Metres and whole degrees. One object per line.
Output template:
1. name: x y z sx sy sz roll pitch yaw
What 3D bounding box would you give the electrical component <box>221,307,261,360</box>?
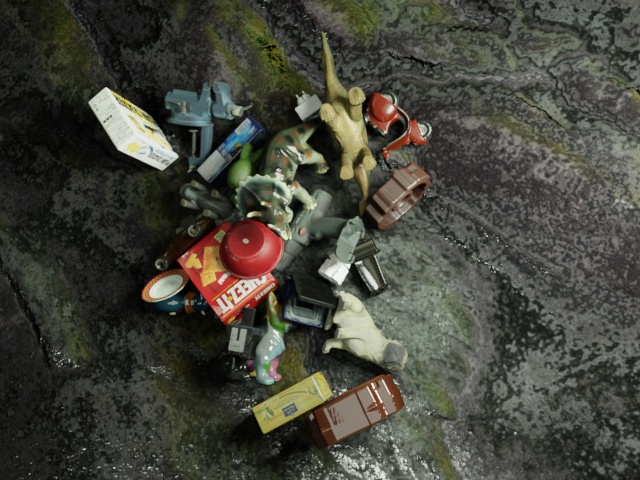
1. electrical component: -0.179 0.215 1.251 0.075 0.047 0.119 10 81 16

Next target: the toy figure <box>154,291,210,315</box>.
1. toy figure: -0.352 0.160 1.395 0.155 0.058 0.064 1 119 10

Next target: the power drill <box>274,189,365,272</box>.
1. power drill: -0.003 -0.004 1.298 0.208 0.086 0.232 17 79 48

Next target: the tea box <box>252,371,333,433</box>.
1. tea box: -0.064 0.385 1.282 0.170 0.098 0.068 -32 77 9

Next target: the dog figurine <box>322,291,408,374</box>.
1. dog figurine: 0.116 0.216 1.276 0.190 0.121 0.172 19 61 -13

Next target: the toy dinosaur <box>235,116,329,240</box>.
1. toy dinosaur: -0.085 -0.178 1.277 0.131 0.192 0.405 -6 63 37

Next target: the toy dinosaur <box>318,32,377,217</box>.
1. toy dinosaur: 0.056 -0.286 1.275 0.105 0.198 0.471 -11 91 3

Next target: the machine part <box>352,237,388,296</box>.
1. machine part: 0.122 0.067 1.303 0.084 0.039 0.139 -20 79 -3

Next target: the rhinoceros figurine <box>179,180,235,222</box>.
1. rhinoceros figurine: -0.295 -0.105 1.380 0.191 0.112 0.073 23 95 35

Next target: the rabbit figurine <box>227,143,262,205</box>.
1. rabbit figurine: -0.166 -0.156 1.331 0.121 0.170 0.159 16 88 14

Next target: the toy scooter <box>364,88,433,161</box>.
1. toy scooter: 0.173 -0.275 1.317 0.184 0.075 0.135 43 95 9

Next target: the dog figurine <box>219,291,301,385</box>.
1. dog figurine: -0.144 0.234 1.317 0.192 0.108 0.219 5 80 16

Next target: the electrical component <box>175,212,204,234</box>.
1. electrical component: -0.339 -0.032 1.433 0.094 0.021 0.063 -32 78 7

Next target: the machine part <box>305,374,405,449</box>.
1. machine part: 0.079 0.375 1.195 0.201 0.201 0.087 -29 76 9

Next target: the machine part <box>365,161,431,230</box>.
1. machine part: 0.179 -0.100 1.247 0.179 0.179 0.056 -45 73 5

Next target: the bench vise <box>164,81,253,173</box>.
1. bench vise: -0.306 -0.296 1.413 0.224 0.129 0.240 9 106 5

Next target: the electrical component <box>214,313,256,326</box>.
1. electrical component: -0.216 0.183 1.366 0.102 0.045 0.078 -33 74 6

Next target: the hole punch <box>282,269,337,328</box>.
1. hole punch: -0.032 0.141 1.286 0.142 0.116 0.092 16 120 -20

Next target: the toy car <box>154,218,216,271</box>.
1. toy car: -0.347 0.007 1.375 0.202 0.089 0.053 -42 85 23

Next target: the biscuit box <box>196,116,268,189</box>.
1. biscuit box: -0.228 -0.229 1.410 0.202 0.062 0.059 -45 75 4
